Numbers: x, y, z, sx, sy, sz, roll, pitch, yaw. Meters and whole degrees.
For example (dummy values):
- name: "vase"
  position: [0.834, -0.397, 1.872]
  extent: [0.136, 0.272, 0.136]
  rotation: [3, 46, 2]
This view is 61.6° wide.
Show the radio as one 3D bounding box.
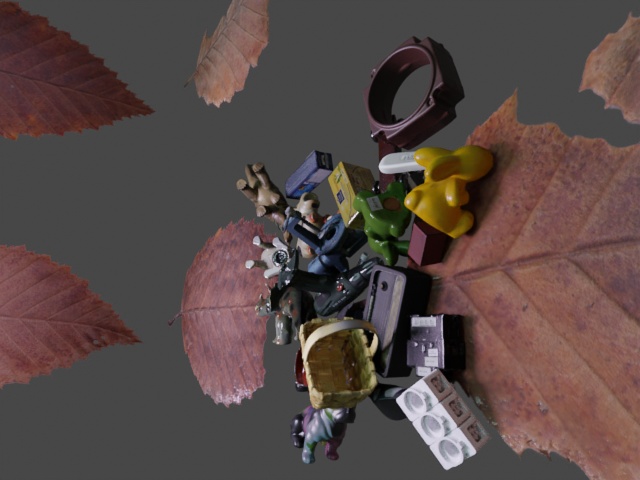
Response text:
- name: "radio"
  position: [0.156, 0.170, 1.171]
  extent: [0.131, 0.073, 0.229]
  rotation: [24, 105, 60]

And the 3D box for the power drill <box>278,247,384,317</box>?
- name: "power drill"
  position: [0.015, 0.088, 1.302]
  extent: [0.232, 0.207, 0.086]
  rotation: [-53, 32, 38]

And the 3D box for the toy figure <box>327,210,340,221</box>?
- name: "toy figure"
  position: [0.058, -0.049, 1.408]
  extent: [0.154, 0.064, 0.058]
  rotation: [-41, 12, 44]

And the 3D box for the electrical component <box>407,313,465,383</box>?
- name: "electrical component"
  position: [0.226, 0.211, 1.057]
  extent: [0.115, 0.058, 0.134]
  rotation: [-13, 73, 61]

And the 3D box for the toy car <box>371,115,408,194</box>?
- name: "toy car"
  position: [0.166, -0.191, 1.250]
  extent: [0.089, 0.053, 0.202]
  rotation: [-14, 70, 43]

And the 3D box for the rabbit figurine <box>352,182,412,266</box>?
- name: "rabbit figurine"
  position: [0.156, -0.022, 1.192]
  extent: [0.159, 0.121, 0.170]
  rotation: [59, 164, 29]

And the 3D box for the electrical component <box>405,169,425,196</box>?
- name: "electrical component"
  position: [0.220, -0.109, 1.153]
  extent: [0.102, 0.045, 0.078]
  rotation: [-117, 15, -49]

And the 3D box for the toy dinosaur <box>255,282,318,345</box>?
- name: "toy dinosaur"
  position: [-0.069, 0.187, 1.465]
  extent: [0.405, 0.131, 0.192]
  rotation: [157, 109, -69]

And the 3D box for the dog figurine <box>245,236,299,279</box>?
- name: "dog figurine"
  position: [-0.108, 0.069, 1.620]
  extent: [0.173, 0.190, 0.121]
  rotation: [25, 87, 30]

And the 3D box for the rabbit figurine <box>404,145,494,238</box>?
- name: "rabbit figurine"
  position: [0.246, -0.115, 1.023]
  extent: [0.173, 0.162, 0.122]
  rotation: [-47, 30, 21]

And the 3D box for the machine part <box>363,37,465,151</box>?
- name: "machine part"
  position: [0.193, -0.314, 1.154]
  extent: [0.201, 0.087, 0.201]
  rotation: [-31, 56, 37]

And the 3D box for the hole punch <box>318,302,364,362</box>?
- name: "hole punch"
  position: [0.067, 0.233, 1.323]
  extent: [0.142, 0.092, 0.116]
  rotation: [-56, 6, 44]

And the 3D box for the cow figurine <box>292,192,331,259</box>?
- name: "cow figurine"
  position: [-0.030, -0.042, 1.543]
  extent: [0.127, 0.085, 0.195]
  rotation: [-13, 74, 53]

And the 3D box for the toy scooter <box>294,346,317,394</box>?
- name: "toy scooter"
  position: [-0.022, 0.346, 1.453]
  extent: [0.184, 0.075, 0.135]
  rotation: [161, 112, -63]

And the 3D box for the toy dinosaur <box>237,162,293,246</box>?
- name: "toy dinosaur"
  position: [-0.170, -0.137, 1.680]
  extent: [0.105, 0.198, 0.472]
  rotation: [-32, 50, 3]

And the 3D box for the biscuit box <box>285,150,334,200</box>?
- name: "biscuit box"
  position: [-0.036, -0.188, 1.602]
  extent: [0.202, 0.059, 0.063]
  rotation: [-36, 55, 52]

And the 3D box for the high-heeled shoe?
- name: "high-heeled shoe"
  position: [0.146, 0.316, 1.195]
  extent: [0.249, 0.086, 0.145]
  rotation: [-21, 34, 39]

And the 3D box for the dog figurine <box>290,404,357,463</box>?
- name: "dog figurine"
  position: [0.016, 0.429, 1.340]
  extent: [0.192, 0.108, 0.219]
  rotation: [37, 112, 60]

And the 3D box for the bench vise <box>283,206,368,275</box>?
- name: "bench vise"
  position: [-0.003, 0.003, 1.343]
  extent: [0.223, 0.240, 0.129]
  rotation: [-38, 30, 34]

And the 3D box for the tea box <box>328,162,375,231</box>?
- name: "tea box"
  position: [0.094, -0.105, 1.312]
  extent: [0.068, 0.098, 0.170]
  rotation: [-52, 40, 35]
